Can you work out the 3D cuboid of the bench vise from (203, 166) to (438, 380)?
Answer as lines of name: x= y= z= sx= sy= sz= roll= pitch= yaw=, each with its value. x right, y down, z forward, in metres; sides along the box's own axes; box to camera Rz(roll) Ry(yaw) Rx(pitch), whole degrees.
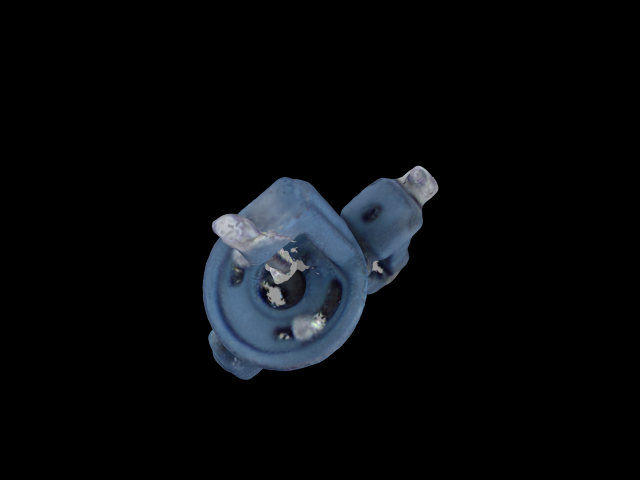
bench vise: x=-0.006 y=-0.005 z=0.403 sx=0.121 sy=0.220 sz=0.208 roll=31 pitch=70 yaw=13
